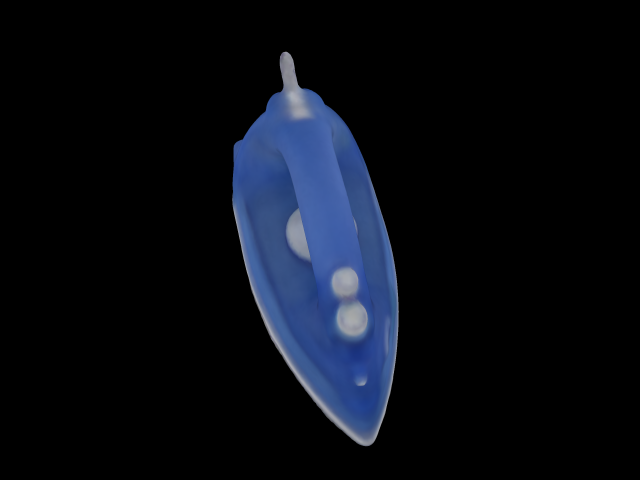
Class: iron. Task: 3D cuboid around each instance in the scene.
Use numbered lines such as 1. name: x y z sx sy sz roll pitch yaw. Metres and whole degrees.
1. iron: 0.004 0.001 0.400 0.118 0.141 0.258 -13 62 -7
